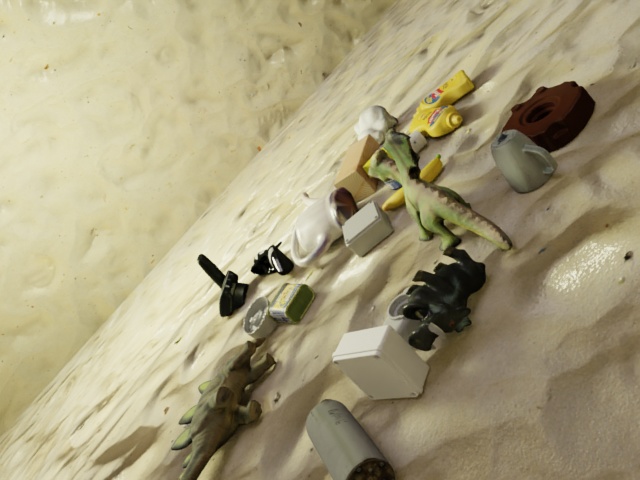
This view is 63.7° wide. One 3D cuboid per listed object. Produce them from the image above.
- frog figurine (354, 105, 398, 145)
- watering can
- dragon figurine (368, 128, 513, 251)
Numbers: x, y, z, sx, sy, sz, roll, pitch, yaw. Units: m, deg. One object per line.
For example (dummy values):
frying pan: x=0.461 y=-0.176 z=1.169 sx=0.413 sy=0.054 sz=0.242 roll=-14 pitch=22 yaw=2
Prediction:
frog figurine: x=0.168 y=-0.368 z=1.708 sx=0.138 sy=0.120 sz=0.162 roll=9 pitch=43 yaw=43
watering can: x=0.004 y=-0.073 z=1.452 sx=0.221 sy=0.103 sz=0.356 roll=-34 pitch=32 yaw=27
dragon figurine: x=0.200 y=-0.110 z=1.005 sx=0.123 sy=0.240 sz=0.413 roll=-43 pitch=18 yaw=-6
